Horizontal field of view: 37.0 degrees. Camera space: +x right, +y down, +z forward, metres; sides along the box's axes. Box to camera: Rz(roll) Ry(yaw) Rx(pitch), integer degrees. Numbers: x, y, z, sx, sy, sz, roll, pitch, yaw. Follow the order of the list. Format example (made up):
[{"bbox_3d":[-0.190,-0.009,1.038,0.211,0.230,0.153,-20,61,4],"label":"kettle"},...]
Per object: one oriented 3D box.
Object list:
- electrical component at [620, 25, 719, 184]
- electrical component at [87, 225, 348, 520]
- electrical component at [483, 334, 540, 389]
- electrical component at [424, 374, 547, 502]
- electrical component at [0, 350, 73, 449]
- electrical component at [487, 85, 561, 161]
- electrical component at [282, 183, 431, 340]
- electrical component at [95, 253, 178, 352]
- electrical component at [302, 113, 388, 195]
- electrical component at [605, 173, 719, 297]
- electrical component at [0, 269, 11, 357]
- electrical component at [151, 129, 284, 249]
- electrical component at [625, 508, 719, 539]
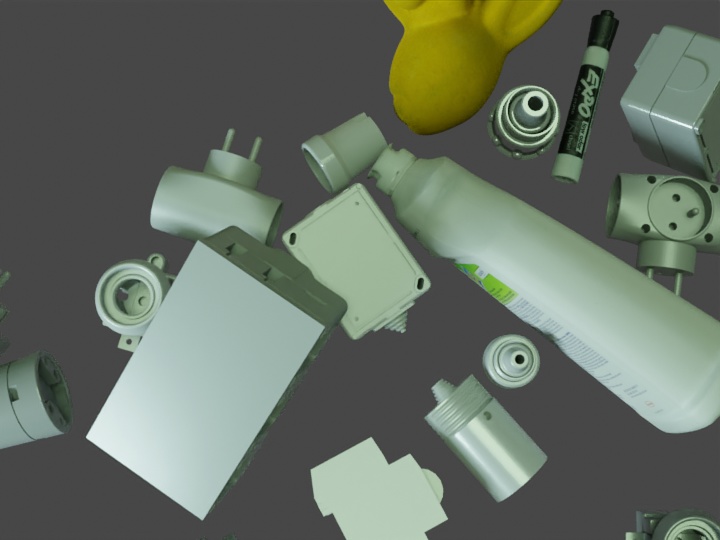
[{"bbox_3d":[0.210,-0.104,0.692,0.061,0.096,0.061,28,83,32],"label":"electrical component"},{"bbox_3d":[-0.085,0.060,0.655,0.089,0.062,0.150,34,109,5],"label":"electrical component"},{"bbox_3d":[0.097,0.058,0.682,0.035,0.061,0.035,0,83,1],"label":"electrical component"},{"bbox_3d":[0.076,0.103,0.686,0.043,0.043,0.081,-41,84,-4],"label":"electrical component"},{"bbox_3d":[-0.217,0.084,0.686,0.047,0.055,0.055,-18,83,2],"label":"electrical component"},{"bbox_3d":[0.110,-0.100,0.700,0.048,0.062,0.048,0,83,0],"label":"electrical component"},{"bbox_3d":[0.000,0.000,0.694,0.062,0.061,0.096,-35,92,-3],"label":"electrical component"},{"bbox_3d":[-0.142,0.019,0.692,0.048,0.055,0.066,16,83,3],"label":"electrical component"},{"bbox_3d":[-0.009,-0.078,0.711,0.046,0.040,0.040,-33,84,-9],"label":"electrical component"},{"bbox_3d":[0.200,-0.019,0.698,0.077,0.044,0.079,9,83,2],"label":"electrical component"},{"bbox_3d":[-0.251,0.031,0.687,0.047,0.065,0.076,36,84,4],"label":"electrical component"},{"bbox_3d":[-0.087,-0.053,0.707,0.077,0.043,0.079,18,83,3],"label":"electrical component"},{"bbox_3d":[0.201,0.171,0.670,0.066,0.055,0.048,1,83,1],"label":"electrical component"}]
